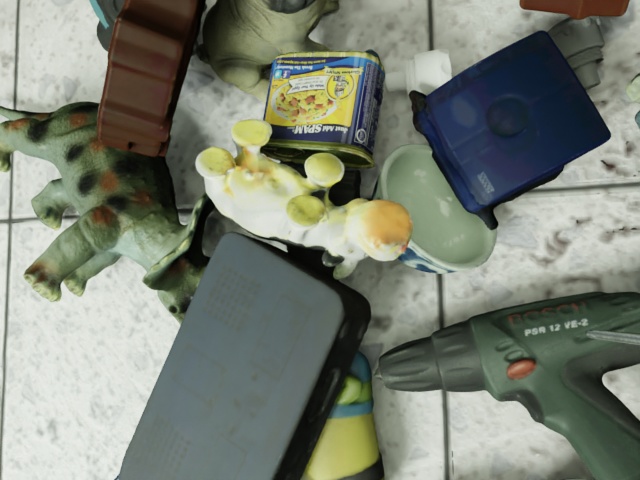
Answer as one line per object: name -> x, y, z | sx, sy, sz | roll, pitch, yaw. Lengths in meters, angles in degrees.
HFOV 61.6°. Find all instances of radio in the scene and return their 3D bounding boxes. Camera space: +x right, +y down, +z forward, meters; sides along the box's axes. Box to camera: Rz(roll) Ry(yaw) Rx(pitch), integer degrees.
radio -> -0.059, 0.121, 0.438 | 0.131, 0.073, 0.229 | 23, 91, 26

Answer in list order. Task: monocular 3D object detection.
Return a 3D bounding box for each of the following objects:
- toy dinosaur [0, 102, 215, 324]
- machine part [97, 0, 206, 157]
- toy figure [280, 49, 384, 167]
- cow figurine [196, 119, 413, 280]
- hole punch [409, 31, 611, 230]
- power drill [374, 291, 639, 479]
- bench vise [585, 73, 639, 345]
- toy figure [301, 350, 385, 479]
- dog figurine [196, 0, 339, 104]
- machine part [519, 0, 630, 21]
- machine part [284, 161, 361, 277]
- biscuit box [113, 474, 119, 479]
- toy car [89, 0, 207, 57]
toy dinosaur -> -0.218, -0.064, 0.553 | 0.192, 0.131, 0.405 | -32, 69, -8
machine part -> -0.141, -0.162, 0.469 | 0.056, 0.179, 0.179 | 16, 89, -16
toy figure -> 0.015, -0.109, 0.518 | 0.154, 0.057, 0.064 | -54, 52, 7
cow figurine -> -0.012, -0.019, 0.425 | 0.167, 0.098, 0.068 | 29, 62, 12
hole punch -> 0.155, -0.094, 0.445 | 0.116, 0.092, 0.142 | -25, 82, -13
power drill -> 0.174, 0.140, 0.410 | 0.232, 0.085, 0.207 | -20, 39, 4
bench vise -> 0.273, -0.012, 0.366 | 0.129, 0.240, 0.223 | -11, 111, 45
toy figure -> 0.014, 0.161, 0.484 | 0.089, 0.082, 0.180 | 0, 83, 17
dog figurine -> -0.066, -0.211, 0.482 | 0.172, 0.190, 0.121 | -20, 80, 14
machine part -> 0.210, -0.285, 0.394 | 0.087, 0.201, 0.201 | 13, 44, 22
machine part -> -0.001, -0.001, 0.495 | 0.084, 0.039, 0.138 | 7, 115, 4
biscuit box -> -0.138, 0.213, 0.528 | 0.059, 0.062, 0.202 | 43, 96, 15
toy car -> -0.187, -0.269, 0.560 | 0.109, 0.161, 0.103 | -9, 39, 17
